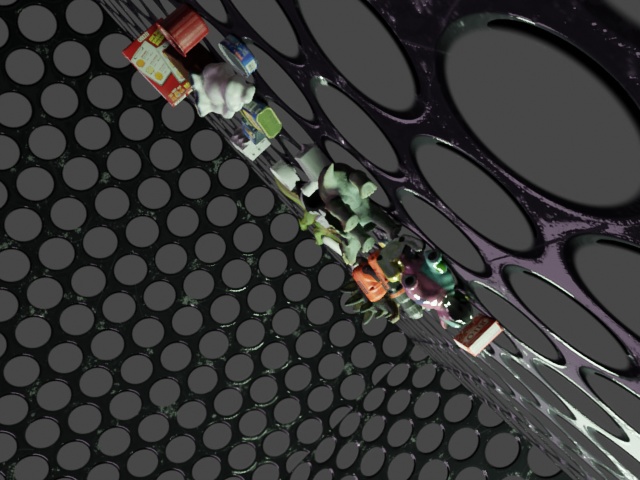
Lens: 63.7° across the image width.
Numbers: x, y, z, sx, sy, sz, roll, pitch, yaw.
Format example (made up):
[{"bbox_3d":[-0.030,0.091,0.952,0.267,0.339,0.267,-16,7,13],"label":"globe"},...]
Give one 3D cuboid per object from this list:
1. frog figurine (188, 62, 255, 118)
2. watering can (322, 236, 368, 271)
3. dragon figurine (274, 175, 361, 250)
[{"bbox_3d":[-0.230,-0.376,1.285,0.123,0.159,0.138,1,-95,-74],"label":"frog figurine"},{"bbox_3d":[0.154,0.097,1.873,0.349,0.104,0.223,36,175,6],"label":"watering can"},{"bbox_3d":[0.006,-0.095,1.892,0.406,0.124,0.242,46,159,-20],"label":"dragon figurine"}]
